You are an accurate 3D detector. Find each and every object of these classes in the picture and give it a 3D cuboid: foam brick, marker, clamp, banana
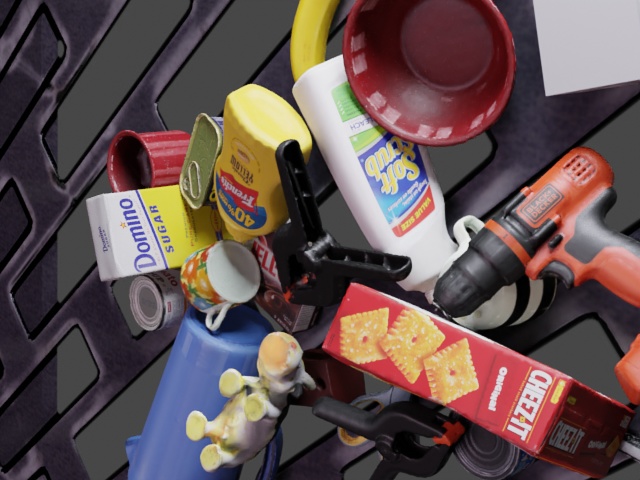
[{"bbox_3d":[0.002,0.147,1.138,0.078,0.051,0.053,-5,96,46],"label":"foam brick"},{"bbox_3d":[0.262,0.174,0.905,0.121,0.020,0.020,28,118,38],"label":"marker"},{"bbox_3d":[-0.007,0.001,1.019,0.164,0.036,0.210,51,152,4],"label":"clamp"},{"bbox_3d":[0.065,0.190,1.043,0.120,0.039,0.172,52,135,-4],"label":"clamp"},{"bbox_3d":[0.006,-0.221,1.068,0.070,0.037,0.198,23,116,22],"label":"banana"}]

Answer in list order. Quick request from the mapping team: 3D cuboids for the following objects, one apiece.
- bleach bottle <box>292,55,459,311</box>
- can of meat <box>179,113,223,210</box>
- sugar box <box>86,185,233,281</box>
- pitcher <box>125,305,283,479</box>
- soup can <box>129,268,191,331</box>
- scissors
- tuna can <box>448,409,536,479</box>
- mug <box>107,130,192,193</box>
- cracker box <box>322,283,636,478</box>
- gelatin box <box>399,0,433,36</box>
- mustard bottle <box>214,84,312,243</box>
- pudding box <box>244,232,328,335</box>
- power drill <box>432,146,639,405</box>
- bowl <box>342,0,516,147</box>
[{"bbox_3d":[0.071,-0.055,1.005,0.251,0.102,0.068,63,159,5],"label":"bleach bottle"},{"bbox_3d":[-0.096,-0.085,1.158,0.057,0.083,0.102,50,131,41],"label":"can of meat"},{"bbox_3d":[-0.166,-0.013,1.184,0.048,0.175,0.093,-10,91,47],"label":"sugar box"},{"bbox_3d":[-0.123,0.199,1.234,0.145,0.149,0.243,-123,46,-54],"label":"pitcher"},{"bbox_3d":[-0.164,0.065,1.253,0.069,0.102,0.068,12,107,44],"label":"soup can"},{"bbox_3d":[0.098,0.160,1.068,0.096,0.016,0.202,49,120,4],"label":"scissors"},{"bbox_3d":[0.161,0.181,0.998,0.086,0.033,0.086,12,107,44],"label":"tuna can"},{"bbox_3d":[-0.190,-0.075,1.263,0.093,0.081,0.117,-13,89,46],"label":"mug"},{"bbox_3d":[0.132,0.119,0.894,0.214,0.164,0.072,23,87,37],"label":"cracker box"},{"bbox_3d":[0.080,-0.234,0.992,0.089,0.030,0.073,-45,67,39],"label":"gelatin box"},{"bbox_3d":[-0.066,-0.060,1.077,0.096,0.058,0.192,44,146,19],"label":"mustard bottle"},{"bbox_3d":[-0.041,0.034,1.166,0.114,0.039,0.090,40,125,33],"label":"pudding box"},{"bbox_3d":[0.207,0.040,0.848,0.184,0.057,0.188,-44,68,-1],"label":"power drill"},{"bbox_3d":[0.103,-0.167,0.944,0.162,0.055,0.162,13,122,22],"label":"bowl"}]
